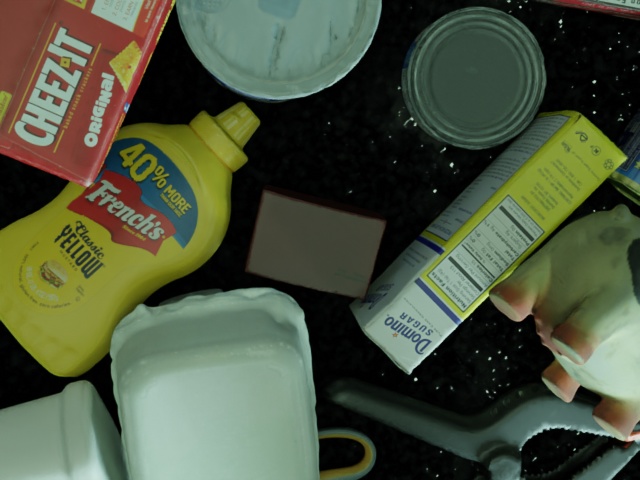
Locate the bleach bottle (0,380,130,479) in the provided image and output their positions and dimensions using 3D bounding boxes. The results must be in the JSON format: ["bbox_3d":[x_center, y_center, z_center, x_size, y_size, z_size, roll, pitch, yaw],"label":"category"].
[{"bbox_3d":[-0.246,0.156,0.637,0.251,0.068,0.102,-12,140,-1],"label":"bleach bottle"}]

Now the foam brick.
[{"bbox_3d":[-0.004,0.001,0.657,0.078,0.051,0.053,15,96,-6],"label":"foam brick"}]

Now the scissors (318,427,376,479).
[{"bbox_3d":[-0.052,0.185,0.692,0.201,0.016,0.096,-23,98,-1],"label":"scissors"}]

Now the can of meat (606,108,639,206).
[{"bbox_3d":[0.238,-0.050,0.666,0.102,0.057,0.084,32,95,-6],"label":"can of meat"}]

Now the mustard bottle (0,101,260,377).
[{"bbox_3d":[-0.112,-0.013,0.642,0.191,0.058,0.096,-42,78,0],"label":"mustard bottle"}]

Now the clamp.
[{"bbox_3d":[0.109,0.155,0.686,0.210,0.036,0.164,-7,102,-9],"label":"clamp"}]

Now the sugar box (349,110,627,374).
[{"bbox_3d":[0.096,-0.001,0.643,0.048,0.093,0.176,42,93,-6],"label":"sugar box"}]

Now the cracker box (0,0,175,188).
[{"bbox_3d":[-0.120,-0.116,0.525,0.072,0.214,0.164,23,89,-18],"label":"cracker box"}]

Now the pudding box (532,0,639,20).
[{"bbox_3d":[0.181,-0.196,0.655,0.090,0.039,0.113,10,98,-6],"label":"pudding box"}]

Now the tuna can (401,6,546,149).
[{"bbox_3d":[0.094,-0.100,0.661,0.086,0.034,0.086,0,97,-4],"label":"tuna can"}]

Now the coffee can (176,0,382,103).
[{"bbox_3d":[-0.025,-0.129,0.595,0.102,0.140,0.103,0,96,-4],"label":"coffee can"}]
